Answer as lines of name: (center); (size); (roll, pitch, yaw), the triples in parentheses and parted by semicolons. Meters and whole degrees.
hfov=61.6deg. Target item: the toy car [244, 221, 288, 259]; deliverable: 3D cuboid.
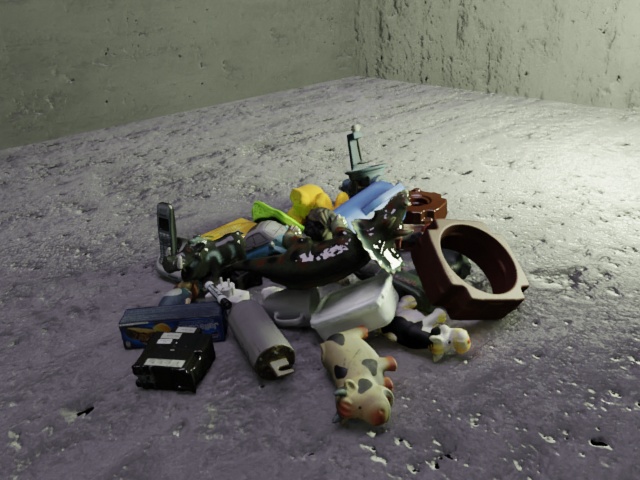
toy car: (-0.127, 0.006, 1.290); (0.162, 0.102, 0.109); (-17, 19, 30)

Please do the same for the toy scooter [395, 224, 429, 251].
toy scooter: (0.232, -0.005, 1.301); (0.184, 0.075, 0.135); (4, 1, 20)

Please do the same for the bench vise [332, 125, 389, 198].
bench vise: (0.115, -0.212, 1.565); (0.129, 0.240, 0.224); (-15, 9, -15)

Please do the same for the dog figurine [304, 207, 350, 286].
dog figurine: (0.001, -0.004, 1.230); (0.121, 0.190, 0.172); (-14, 26, -20)

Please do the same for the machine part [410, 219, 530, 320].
machine part: (0.295, 0.059, 1.073); (0.201, 0.087, 0.201); (2, 52, -24)

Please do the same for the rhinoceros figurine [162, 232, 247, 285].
rhinoceros figurine: (-0.248, 0.038, 1.174); (0.190, 0.112, 0.073); (-19, 35, -31)

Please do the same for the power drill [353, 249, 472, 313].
power drill: (0.211, 0.067, 1.182); (0.207, 0.085, 0.232); (-17, 30, -32)

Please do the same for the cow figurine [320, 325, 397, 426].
cow figurine: (0.057, 0.224, 0.879); (0.127, 0.085, 0.195); (-7, 28, -21)

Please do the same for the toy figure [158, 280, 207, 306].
toy figure: (-0.297, 0.122, 1.166); (0.064, 0.057, 0.154); (21, 28, 5)

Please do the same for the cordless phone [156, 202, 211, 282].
cordless phone: (-0.325, 0.004, 1.268); (0.147, 0.184, 0.089); (13, 26, 32)

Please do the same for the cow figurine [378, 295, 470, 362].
cow figurine: (0.188, 0.170, 0.986); (0.098, 0.068, 0.168); (-27, 30, -28)

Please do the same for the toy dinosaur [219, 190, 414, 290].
toy dinosaur: (0.001, 0.035, 1.041); (0.405, 0.131, 0.192); (-22, 14, -2)

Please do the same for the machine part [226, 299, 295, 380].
machine part: (-0.113, 0.181, 0.997); (0.079, 0.079, 0.243); (-15, 29, -21)

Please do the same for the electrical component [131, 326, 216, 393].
electrical component: (-0.257, 0.212, 0.976); (0.115, 0.058, 0.134); (3, 27, 11)

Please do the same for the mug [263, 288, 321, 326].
mug: (-0.061, 0.141, 1.078); (0.107, 0.080, 0.109); (-5, 27, 20)

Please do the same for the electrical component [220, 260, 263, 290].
electrical component: (-0.195, 0.077, 1.255); (0.075, 0.047, 0.119); (-22, 33, -33)

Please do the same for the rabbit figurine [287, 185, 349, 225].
rabbit figurine: (0.013, -0.072, 1.491); (0.162, 0.121, 0.173); (-17, 42, -44)

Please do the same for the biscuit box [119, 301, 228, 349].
biscuit box: (-0.287, 0.168, 1.066); (0.203, 0.059, 0.063); (-5, 24, -1)

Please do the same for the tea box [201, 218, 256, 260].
tea box: (-0.230, 0.010, 1.372); (0.098, 0.068, 0.169); (17, 32, 37)

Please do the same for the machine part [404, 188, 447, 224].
machine part: (0.273, -0.091, 1.524); (0.179, 0.056, 0.179); (-3, 27, 1)
